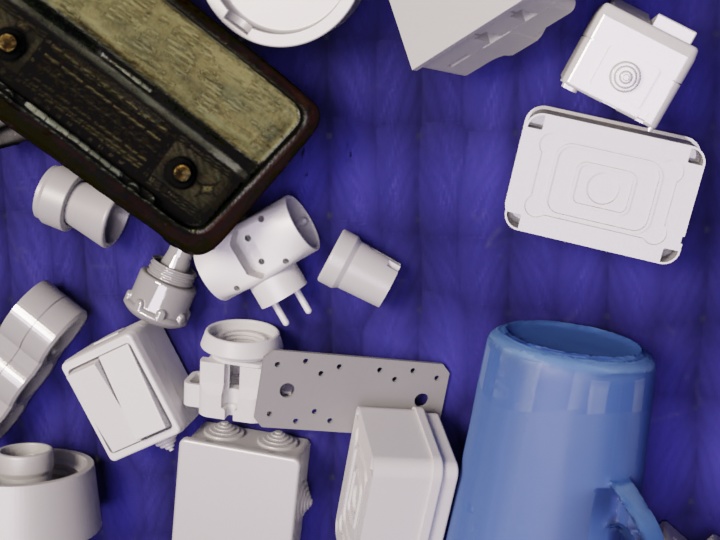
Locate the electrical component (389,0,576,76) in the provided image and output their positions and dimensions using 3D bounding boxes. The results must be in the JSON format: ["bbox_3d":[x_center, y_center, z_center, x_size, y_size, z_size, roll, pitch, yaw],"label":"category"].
[{"bbox_3d":[0.101,-0.202,0.619,0.186,0.060,0.105,-26,74,38],"label":"electrical component"}]

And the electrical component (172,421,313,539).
[{"bbox_3d":[-0.085,0.162,0.782,0.100,0.048,0.099,9,103,9],"label":"electrical component"}]

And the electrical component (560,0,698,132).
[{"bbox_3d":[0.162,-0.126,0.647,0.062,0.096,0.061,28,106,3],"label":"electrical component"}]

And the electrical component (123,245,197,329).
[{"bbox_3d":[-0.136,0.007,0.761,0.048,0.048,0.062,25,99,5],"label":"electrical component"}]

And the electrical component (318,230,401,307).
[{"bbox_3d":[0.000,0.000,0.736,0.046,0.040,0.040,28,106,-1],"label":"electrical component"}]

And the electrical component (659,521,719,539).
[{"bbox_3d":[0.240,0.206,0.731,0.083,0.047,0.075,42,106,0],"label":"electrical component"}]

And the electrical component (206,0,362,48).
[{"bbox_3d":[-0.044,-0.198,0.690,0.108,0.060,0.108,2,103,10],"label":"electrical component"}]

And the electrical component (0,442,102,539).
[{"bbox_3d":[-0.244,0.160,0.784,0.108,0.108,0.060,2,96,10],"label":"electrical component"}]

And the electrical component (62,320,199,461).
[{"bbox_3d":[-0.161,0.091,0.775,0.062,0.061,0.096,-25,97,15],"label":"electrical component"}]

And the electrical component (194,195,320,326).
[{"bbox_3d":[-0.062,0.000,0.745,0.077,0.043,0.079,-28,96,15],"label":"electrical component"}]

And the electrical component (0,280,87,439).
[{"bbox_3d":[-0.269,0.061,0.793,0.074,0.052,0.138,38,106,1],"label":"electrical component"}]

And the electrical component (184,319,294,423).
[{"bbox_3d":[-0.084,0.069,0.758,0.078,0.058,0.057,7,106,9],"label":"electrical component"}]

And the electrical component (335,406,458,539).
[{"bbox_3d":[0.023,0.157,0.734,0.057,0.078,0.113,5,115,-12],"label":"electrical component"}]

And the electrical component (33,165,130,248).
[{"bbox_3d":[-0.196,-0.046,0.760,0.055,0.045,0.045,21,105,6],"label":"electrical component"}]

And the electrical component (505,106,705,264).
[{"bbox_3d":[0.154,-0.055,0.685,0.113,0.057,0.078,14,104,8],"label":"electrical component"}]
